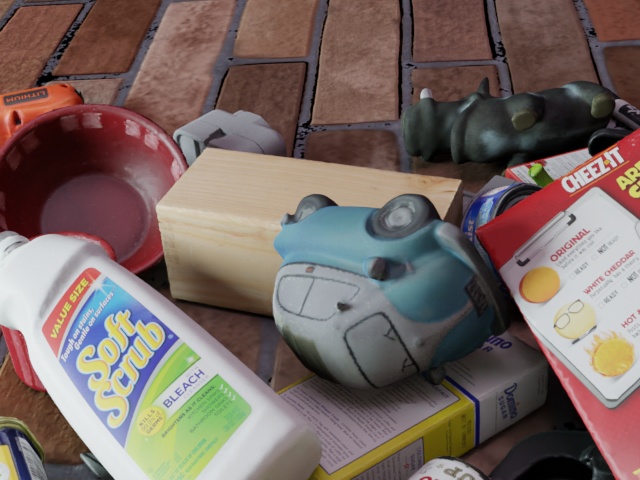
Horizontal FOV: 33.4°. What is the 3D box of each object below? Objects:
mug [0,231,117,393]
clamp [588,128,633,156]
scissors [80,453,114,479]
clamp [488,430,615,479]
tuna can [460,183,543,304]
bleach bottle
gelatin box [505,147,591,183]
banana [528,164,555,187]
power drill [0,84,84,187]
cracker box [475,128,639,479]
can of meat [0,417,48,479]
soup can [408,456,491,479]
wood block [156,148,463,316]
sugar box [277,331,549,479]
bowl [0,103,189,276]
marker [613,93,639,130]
[{"bbox_3d":[-0.190,0.048,0.757,0.093,0.081,0.117,-31,42,-32],"label":"mug"},{"bbox_3d":[0.342,-0.053,0.859,0.209,0.036,0.165,-14,48,-26],"label":"clamp"},{"bbox_3d":[-0.062,0.168,0.621,0.096,0.016,0.202,-19,37,-23],"label":"scissors"},{"bbox_3d":[0.174,0.141,0.609,0.171,0.039,0.120,-20,33,-14],"label":"clamp"},{"bbox_3d":[0.143,0.002,0.769,0.086,0.086,0.034,-31,10,-32],"label":"tuna can"},{"bbox_3d":[-0.120,0.076,0.626,0.251,0.068,0.102,35,74,28],"label":"bleach bottle"},{"bbox_3d":[0.206,-0.039,0.875,0.089,0.030,0.073,-15,37,-16],"label":"gelatin box"},{"bbox_3d":[0.242,0.002,0.781,0.198,0.069,0.037,23,79,24],"label":"banana"},{"bbox_3d":[-0.268,-0.070,0.967,0.184,0.057,0.188,-12,37,-16],"label":"power drill"},{"bbox_3d":[0.207,0.041,0.590,0.164,0.072,0.214,-32,48,10],"label":"cracker box"},{"bbox_3d":[-0.198,0.162,0.602,0.102,0.057,0.084,-29,41,-10],"label":"can of meat"},{"bbox_3d":[0.048,0.169,0.559,0.069,0.068,0.102,25,44,37],"label":"soup can"},{"bbox_3d":[-0.005,0.001,0.793,0.206,0.090,0.090,9,37,19],"label":"wood block"},{"bbox_3d":[0.050,0.105,0.673,0.176,0.048,0.093,-22,36,-28],"label":"sugar box"},{"bbox_3d":[-0.182,-0.027,0.855,0.162,0.055,0.162,3,65,-6],"label":"bowl"},{"bbox_3d":[0.289,-0.109,0.975,0.020,0.020,0.121,-16,36,-15],"label":"marker"}]
